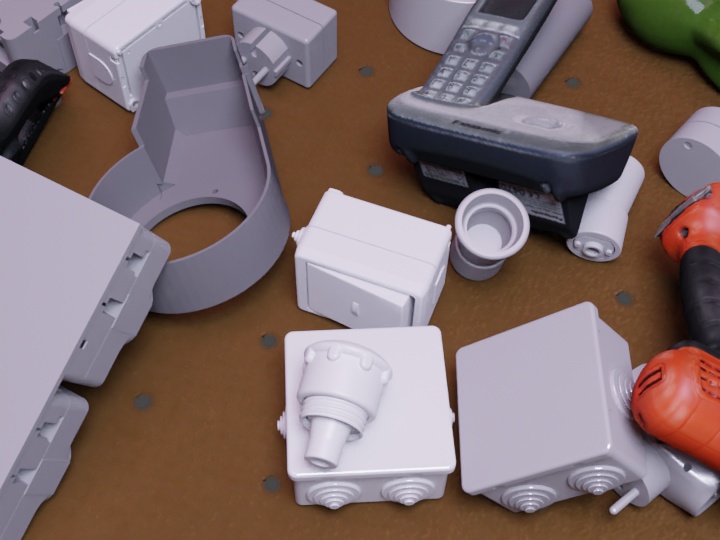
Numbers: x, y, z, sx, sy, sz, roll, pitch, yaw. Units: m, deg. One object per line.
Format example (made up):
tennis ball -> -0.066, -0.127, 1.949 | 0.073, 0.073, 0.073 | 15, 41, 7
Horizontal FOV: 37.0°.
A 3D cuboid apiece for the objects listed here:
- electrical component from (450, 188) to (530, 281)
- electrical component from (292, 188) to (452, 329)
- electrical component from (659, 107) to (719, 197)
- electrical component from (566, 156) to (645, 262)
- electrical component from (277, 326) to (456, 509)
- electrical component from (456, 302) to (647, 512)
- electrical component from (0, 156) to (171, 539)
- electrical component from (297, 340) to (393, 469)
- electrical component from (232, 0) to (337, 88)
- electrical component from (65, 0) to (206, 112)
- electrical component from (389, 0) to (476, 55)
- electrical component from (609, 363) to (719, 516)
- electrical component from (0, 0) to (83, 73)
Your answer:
electrical component -> 0.076, -0.018, 0.659 | 0.044, 0.065, 0.044 | 1, 73, -3
electrical component -> 0.000, 0.000, 0.648 | 0.096, 0.061, 0.061 | 18, 57, 11
electrical component -> 0.252, -0.042, 0.687 | 0.138, 0.052, 0.074 | 36, 62, 21
electrical component -> 0.155, -0.039, 0.691 | 0.044, 0.044, 0.065 | 14, 62, 8
electrical component -> 0.004, 0.082, 0.601 | 0.100, 0.048, 0.099 | -2, 56, -3
electrical component -> 0.103, 0.077, 0.583 | 0.100, 0.048, 0.099 | -24, 49, 31
electrical component -> -0.193, 0.043, 0.579 | 0.105, 0.060, 0.186 | 25, 84, 15
electrical component -> -0.012, 0.070, 0.552 | 0.048, 0.048, 0.062 | 12, 63, 7
electrical component -> -0.064, -0.157, 0.762 | 0.066, 0.047, 0.076 | 28, 60, 17
electrical component -> -0.154, -0.171, 0.762 | 0.061, 0.061, 0.096 | 34, 62, 20
electrical component -> 0.076, -0.218, 0.798 | 0.108, 0.060, 0.108 | 0, 56, -1
electrical component -> 0.159, 0.103, 0.592 | 0.079, 0.043, 0.077 | -33, 63, -21
electrical component -> -0.224, -0.178, 0.768 | 0.050, 0.055, 0.089 | 35, 63, 21
